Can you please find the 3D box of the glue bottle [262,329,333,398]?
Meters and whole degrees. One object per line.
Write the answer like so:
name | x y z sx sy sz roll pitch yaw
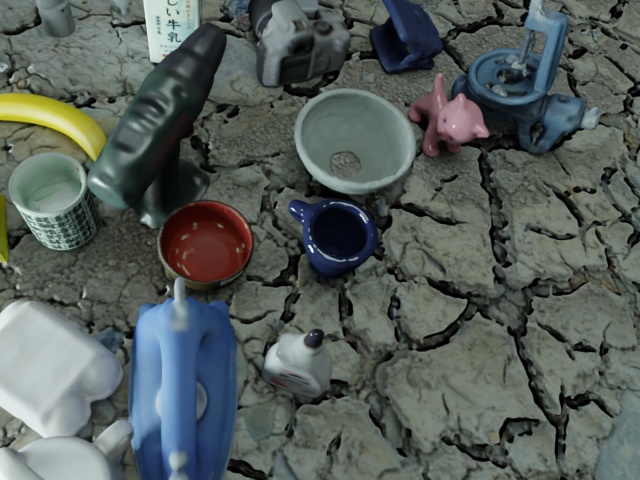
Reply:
glue bottle | -0.018 0.124 0.601 0.078 0.173 0.037 16 61 -2

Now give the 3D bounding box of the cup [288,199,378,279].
cup | 0.007 0.003 0.713 0.117 0.095 0.092 32 62 7

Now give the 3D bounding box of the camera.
camera | -0.042 -0.324 0.870 0.143 0.101 0.136 -20 68 -19

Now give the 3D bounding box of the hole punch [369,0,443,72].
hole punch | 0.143 -0.338 0.918 0.101 0.091 0.108 -12 66 -16

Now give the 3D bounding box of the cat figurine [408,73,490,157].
cat figurine | 0.189 -0.182 0.831 0.067 0.117 0.127 -12 66 -16

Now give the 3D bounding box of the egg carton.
egg carton | -0.289 0.134 0.603 0.150 0.069 0.107 32 62 6

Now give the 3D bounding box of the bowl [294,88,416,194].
bowl | 0.044 -0.125 0.798 0.167 0.074 0.167 5 62 -8

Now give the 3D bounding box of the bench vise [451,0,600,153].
bench vise | 0.318 -0.242 0.828 0.207 0.219 0.121 12 61 -4

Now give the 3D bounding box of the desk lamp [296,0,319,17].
desk lamp | -0.049 -0.500 0.895 0.118 0.213 0.203 -9 65 -15

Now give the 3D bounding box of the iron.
iron | -0.137 0.170 0.572 0.119 0.141 0.258 -2 63 -11

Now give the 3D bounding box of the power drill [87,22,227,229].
power drill | -0.178 -0.113 0.673 0.075 0.208 0.230 25 61 3

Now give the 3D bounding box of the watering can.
watering can | -0.233 0.229 0.493 0.101 0.194 0.173 19 61 0
